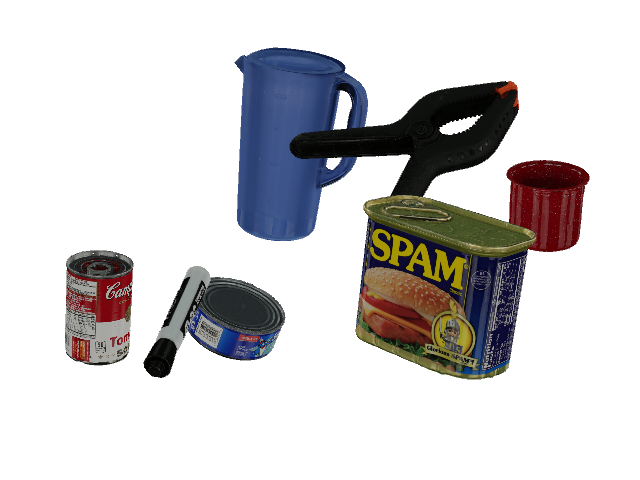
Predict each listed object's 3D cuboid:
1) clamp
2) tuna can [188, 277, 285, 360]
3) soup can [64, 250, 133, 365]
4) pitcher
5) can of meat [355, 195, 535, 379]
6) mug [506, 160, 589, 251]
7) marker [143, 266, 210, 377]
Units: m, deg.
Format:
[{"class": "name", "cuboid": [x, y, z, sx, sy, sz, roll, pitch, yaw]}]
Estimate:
[{"class": "clamp", "cuboid": [0.094, -0.079, 0.960, 0.210, 0.165, 0.036, -24, -41, -6]}, {"class": "tuna can", "cuboid": [-0.077, 0.071, 0.962, 0.086, 0.034, 0.086, 18, 25, -9]}, {"class": "soup can", "cuboid": [-0.230, 0.070, 1.106, 0.068, 0.102, 0.068, 5, 21, -2]}, {"class": "pitcher", "cuboid": [-0.037, -0.124, 1.410, 0.144, 0.243, 0.149, -3, 24, -23]}, {"class": "can of meat", "cuboid": [0.070, 0.027, 0.633, 0.102, 0.084, 0.057, 20, 23, 39]}, {"class": "mug", "cuboid": [0.269, -0.043, 1.241, 0.093, 0.081, 0.117, 21, 34, 39]}, {"class": "marker", "cuboid": [-0.101, 0.057, 0.756, 0.020, 0.020, 0.121, 0, 30, 10]}]
